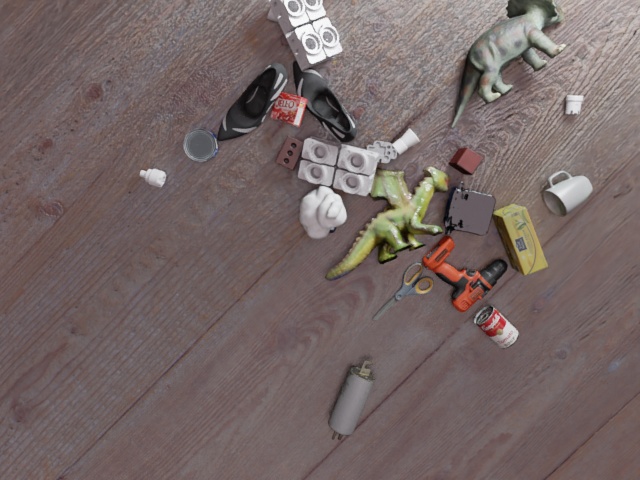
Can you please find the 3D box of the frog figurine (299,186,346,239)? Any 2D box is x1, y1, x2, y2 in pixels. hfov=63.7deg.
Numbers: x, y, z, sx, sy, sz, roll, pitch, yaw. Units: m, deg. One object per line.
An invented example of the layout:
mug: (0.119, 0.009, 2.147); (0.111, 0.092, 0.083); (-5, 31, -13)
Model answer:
frog figurine: (0.004, -0.066, 1.312); (0.122, 0.160, 0.137); (20, 97, -2)

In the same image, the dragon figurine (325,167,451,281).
dragon figurine: (0.167, -0.070, 1.362); (0.410, 0.121, 0.245); (-21, 79, 0)
